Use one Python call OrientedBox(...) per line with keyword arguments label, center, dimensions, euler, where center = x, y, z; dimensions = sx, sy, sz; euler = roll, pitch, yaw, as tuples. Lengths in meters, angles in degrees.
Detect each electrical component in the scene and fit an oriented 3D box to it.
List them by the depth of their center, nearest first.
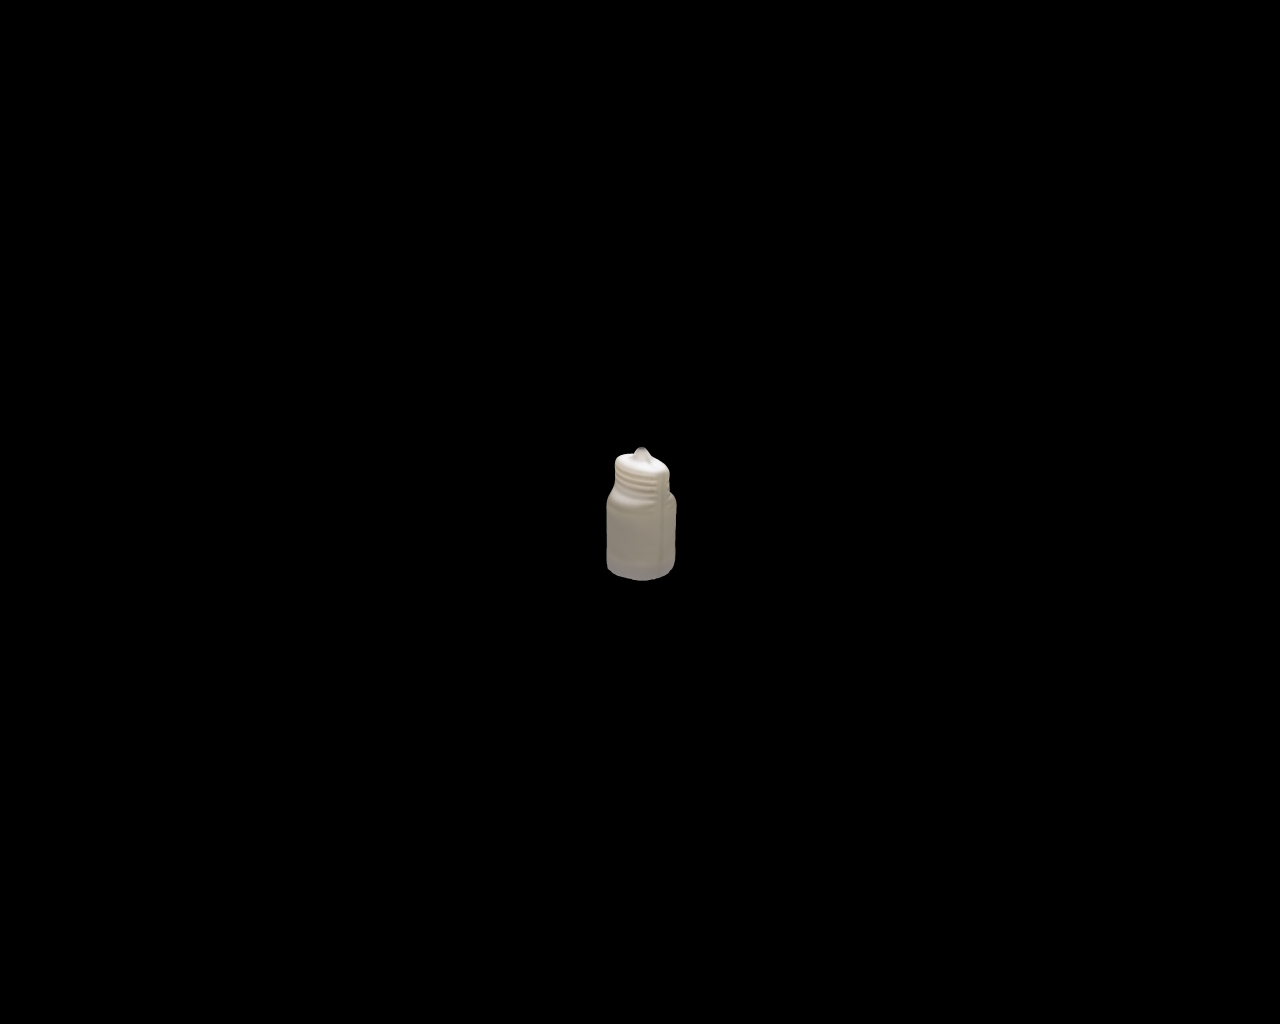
OrientedBox(label="electrical component", center=(0.001, -0.003, 0.650), dimensions=(0.043, 0.080, 0.043), euler=(0, 22, 0))
